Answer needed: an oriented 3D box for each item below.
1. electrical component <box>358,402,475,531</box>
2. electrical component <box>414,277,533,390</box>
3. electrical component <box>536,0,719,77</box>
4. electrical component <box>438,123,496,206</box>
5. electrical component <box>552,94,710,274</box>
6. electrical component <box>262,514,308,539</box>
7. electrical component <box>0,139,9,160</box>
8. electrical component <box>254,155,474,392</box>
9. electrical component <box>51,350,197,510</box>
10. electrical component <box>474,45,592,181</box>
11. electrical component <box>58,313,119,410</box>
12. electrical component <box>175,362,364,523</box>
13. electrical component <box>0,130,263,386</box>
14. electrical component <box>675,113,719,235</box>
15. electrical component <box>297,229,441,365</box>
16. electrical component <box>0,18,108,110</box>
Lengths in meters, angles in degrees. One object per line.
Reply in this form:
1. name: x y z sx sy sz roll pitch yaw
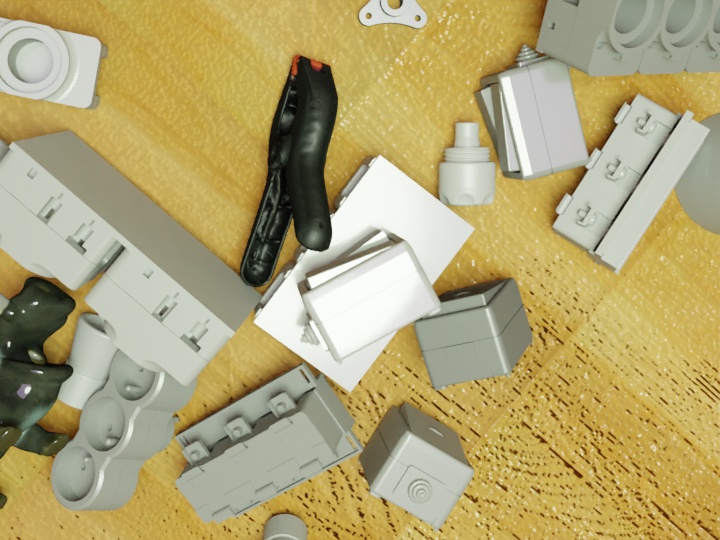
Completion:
1. electrical component: 0.044 0.145 0.806 0.062 0.096 0.061 31 93 -9
2. electrical component: 0.087 0.041 0.803 0.062 0.096 0.061 -14 100 24
3. electrical component: 0.209 -0.188 0.757 0.150 0.062 0.089 -9 122 -33
4. electrical component: 0.081 -0.080 0.809 0.043 0.043 0.062 -1 96 -7
5. electrical component: 0.202 -0.066 0.814 0.063 0.079 0.121 33 92 12
6. electrical component: -0.059 0.217 0.818 0.044 0.065 0.044 0 114 1
7. electrical component: -0.283 -0.091 0.764 0.048 0.048 0.062 -41 93 -1
8. electrical component: 0.000 0.000 0.800 0.089 0.061 0.150 37 92 -10
9. electrical component: -0.164 0.116 0.797 0.052 0.074 0.138 36 98 32
10. electrical component: 0.125 -0.118 0.800 0.061 0.062 0.096 -16 99 -5
11. electrical component: -0.200 0.070 0.796 0.044 0.044 0.065 25 98 -9
12. electrical component: -0.071 0.132 0.787 0.121 0.063 0.078 -31 100 20
13. electrical component: -0.166 -0.009 0.746 0.186 0.105 0.060 41 102 -4
14. electrical component: 0.304 -0.072 0.839 0.099 0.064 0.099 -5 105 -18
15. electrical component: -0.003 0.018 0.737 0.096 0.061 0.061 -28 99 -3
16. electrical component: -0.229 -0.146 0.757 0.089 0.055 0.050 11 96 -8
